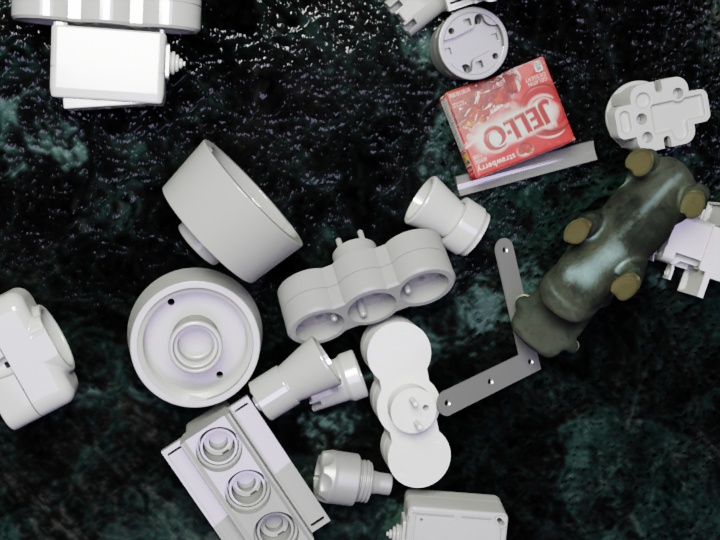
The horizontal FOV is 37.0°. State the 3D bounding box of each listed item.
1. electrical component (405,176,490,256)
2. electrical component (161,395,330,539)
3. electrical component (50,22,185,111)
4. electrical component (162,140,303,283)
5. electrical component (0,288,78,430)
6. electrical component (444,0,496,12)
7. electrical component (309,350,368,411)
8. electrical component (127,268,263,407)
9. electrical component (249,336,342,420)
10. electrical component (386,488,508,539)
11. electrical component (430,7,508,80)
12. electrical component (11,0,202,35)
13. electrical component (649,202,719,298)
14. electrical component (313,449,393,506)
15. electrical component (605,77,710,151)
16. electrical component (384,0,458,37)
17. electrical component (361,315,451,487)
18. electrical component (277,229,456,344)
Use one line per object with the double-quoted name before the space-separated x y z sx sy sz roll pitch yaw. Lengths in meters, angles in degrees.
"electrical component" 0.070 -0.043 0.865 0.055 0.045 0.045 32 91 -11
"electrical component" -0.091 0.167 0.855 0.079 0.063 0.121 -33 100 -4
"electrical component" -0.180 -0.148 0.805 0.096 0.062 0.061 2 96 -9
"electrical component" -0.101 -0.038 0.810 0.060 0.108 0.108 -42 101 4
"electrical component" -0.258 0.065 0.822 0.059 0.054 0.095 -27 100 -5
"electrical component" 0.089 -0.261 0.789 0.079 0.063 0.121 -20 109 -5
"electrical component" -0.021 0.091 0.870 0.046 0.040 0.040 -20 99 0
"electrical component" -0.128 0.055 0.837 0.108 0.060 0.108 -1 97 -9
"electrical component" -0.053 0.086 0.832 0.065 0.044 0.044 -32 100 1
"electrical component" 0.069 0.218 0.890 0.096 0.061 0.061 5 96 -2
"electrical component" 0.084 -0.177 0.850 0.055 0.047 0.055 -1 97 -9
"electrical component" -0.187 -0.219 0.801 0.138 0.052 0.073 2 96 -9
"electrical component" 0.278 -0.022 0.901 0.064 0.042 0.081 18 93 -9
"electrical component" -0.005 0.171 0.879 0.062 0.043 0.043 10 95 -11
"electrical component" 0.234 -0.126 0.874 0.078 0.057 0.058 -13 98 -7
"electrical component" 0.047 -0.211 0.845 0.046 0.040 0.040 -39 101 4
"electrical component" 0.039 0.108 0.863 0.052 0.074 0.138 -12 98 -7
"electrical component" 0.000 0.000 0.853 0.138 0.052 0.073 -21 56 5
